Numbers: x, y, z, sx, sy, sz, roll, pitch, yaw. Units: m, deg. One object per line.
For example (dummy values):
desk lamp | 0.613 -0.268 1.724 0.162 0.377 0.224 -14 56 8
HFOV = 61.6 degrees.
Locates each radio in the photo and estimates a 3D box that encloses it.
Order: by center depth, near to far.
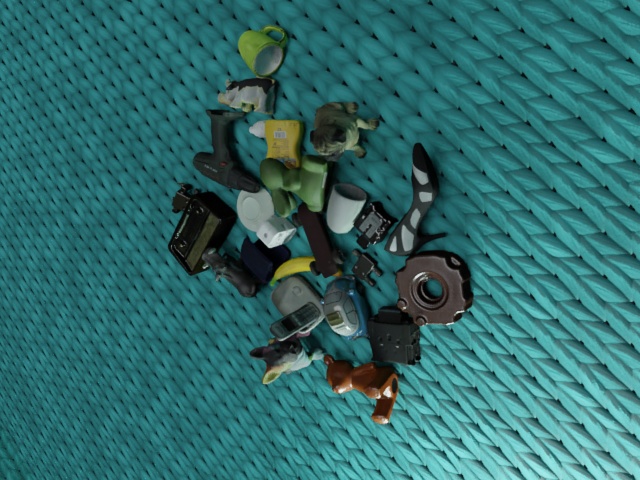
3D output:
radio | -0.344 -0.021 1.548 0.131 0.073 0.229 45 120 17

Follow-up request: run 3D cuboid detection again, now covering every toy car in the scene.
toy car | 0.056 0.173 1.309 0.109 0.103 0.161 -21 86 36
toy car | -0.003 -0.004 1.328 0.089 0.053 0.202 -29 73 22

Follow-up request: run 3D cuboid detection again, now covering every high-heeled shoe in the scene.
high-heeled shoe | 0.186 -0.082 1.167 0.145 0.086 0.248 -9 109 22

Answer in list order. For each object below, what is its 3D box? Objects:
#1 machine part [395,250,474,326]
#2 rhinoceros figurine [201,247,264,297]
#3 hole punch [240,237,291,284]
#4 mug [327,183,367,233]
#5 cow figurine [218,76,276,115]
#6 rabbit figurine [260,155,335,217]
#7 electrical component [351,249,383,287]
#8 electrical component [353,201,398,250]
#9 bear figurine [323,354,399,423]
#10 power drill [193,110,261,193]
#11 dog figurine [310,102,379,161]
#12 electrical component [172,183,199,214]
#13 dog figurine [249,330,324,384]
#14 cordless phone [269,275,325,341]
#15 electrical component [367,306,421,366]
machine part | 0.251 0.107 1.193 0.180 0.056 0.179 7 103 31
rhinoceros figurine | -0.245 0.091 1.485 0.190 0.112 0.073 39 121 12
hole punch | -0.157 0.050 1.434 0.142 0.092 0.115 41 123 16
mug | 0.049 -0.077 1.277 0.110 0.081 0.107 43 128 38
cow figurine | -0.190 -0.378 1.374 0.168 0.068 0.098 18 104 26
rabbit figurine | -0.064 -0.140 1.292 0.170 0.121 0.159 14 111 13
electrical component | 0.106 0.066 1.300 0.094 0.021 0.063 42 121 17
electrical component | 0.118 -0.026 1.258 0.075 0.048 0.119 50 120 16
bear figurine | 0.086 0.352 1.312 0.196 0.132 0.120 1 118 27
power drill | -0.242 -0.243 1.439 0.232 0.086 0.207 17 116 33
dog figurine | 0.017 -0.249 1.191 0.173 0.190 0.121 25 113 29
electrical component | -0.401 -0.122 1.586 0.078 0.045 0.102 21 117 -2
dog figurine | -0.107 0.299 1.374 0.191 0.219 0.108 -30 80 34
cordless phone | -0.083 0.178 1.352 0.147 0.184 0.088 48 126 16
electrical component | 0.174 0.223 1.268 0.115 0.058 0.134 -2 99 32
